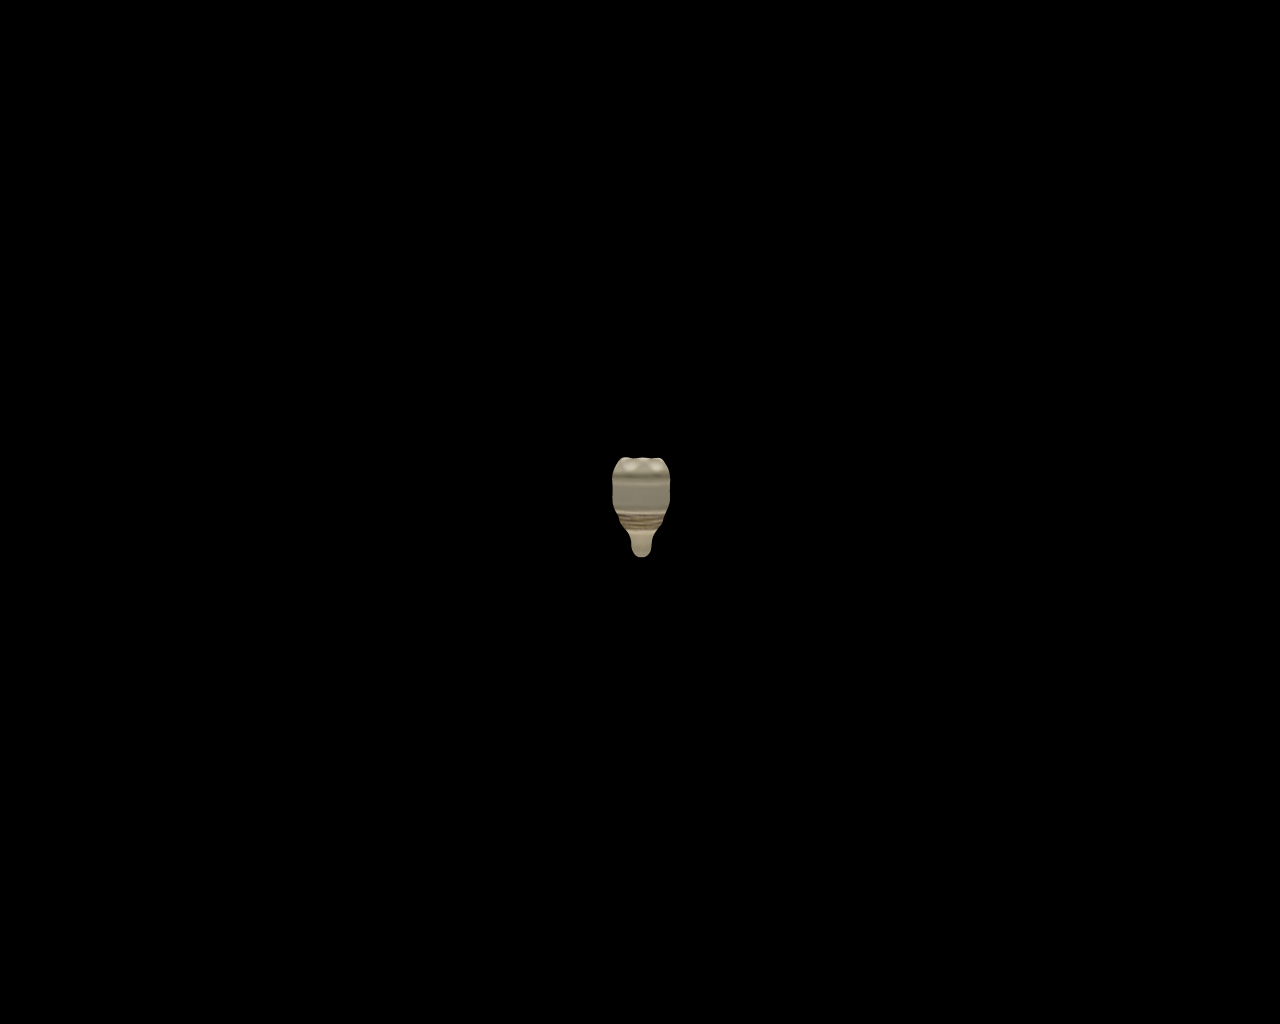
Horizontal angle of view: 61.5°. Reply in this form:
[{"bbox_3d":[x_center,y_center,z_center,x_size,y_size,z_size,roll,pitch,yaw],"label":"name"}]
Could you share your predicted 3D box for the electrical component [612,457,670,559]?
[{"bbox_3d":[0.001,-0.003,0.650,0.035,0.061,0.035,0,4,0],"label":"electrical component"}]
